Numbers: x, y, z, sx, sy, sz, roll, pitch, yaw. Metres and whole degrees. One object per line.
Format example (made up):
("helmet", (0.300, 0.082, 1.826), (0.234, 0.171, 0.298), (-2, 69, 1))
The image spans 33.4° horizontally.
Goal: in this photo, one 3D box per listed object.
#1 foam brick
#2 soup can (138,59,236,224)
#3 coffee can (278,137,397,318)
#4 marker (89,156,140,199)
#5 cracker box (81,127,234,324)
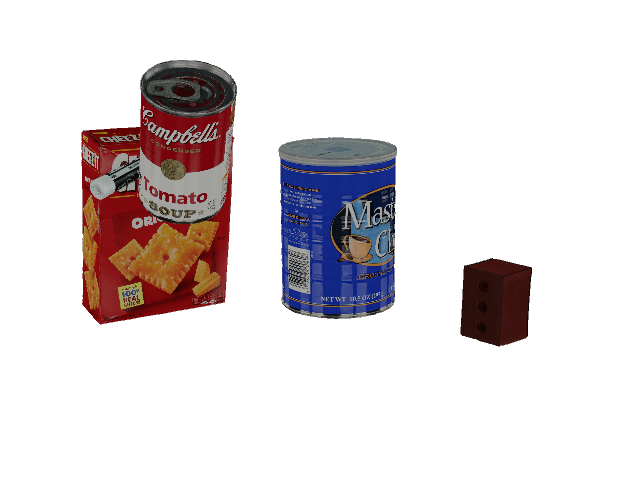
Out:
("foam brick", (0.182, 0.063, 1.105), (0.051, 0.078, 0.053), (-14, 20, -43))
("soup can", (-0.099, -0.071, 0.780), (0.068, 0.102, 0.068), (6, 41, -5))
("coffee can", (0.015, -0.014, 0.941), (0.103, 0.140, 0.103), (0, 15, 0))
("marker", (-0.167, -0.071, 1.006), (0.020, 0.020, 0.120), (0, 26, 42))
("cracker box", (-0.188, -0.021, 1.234), (0.163, 0.214, 0.072), (-8, 24, -30))
